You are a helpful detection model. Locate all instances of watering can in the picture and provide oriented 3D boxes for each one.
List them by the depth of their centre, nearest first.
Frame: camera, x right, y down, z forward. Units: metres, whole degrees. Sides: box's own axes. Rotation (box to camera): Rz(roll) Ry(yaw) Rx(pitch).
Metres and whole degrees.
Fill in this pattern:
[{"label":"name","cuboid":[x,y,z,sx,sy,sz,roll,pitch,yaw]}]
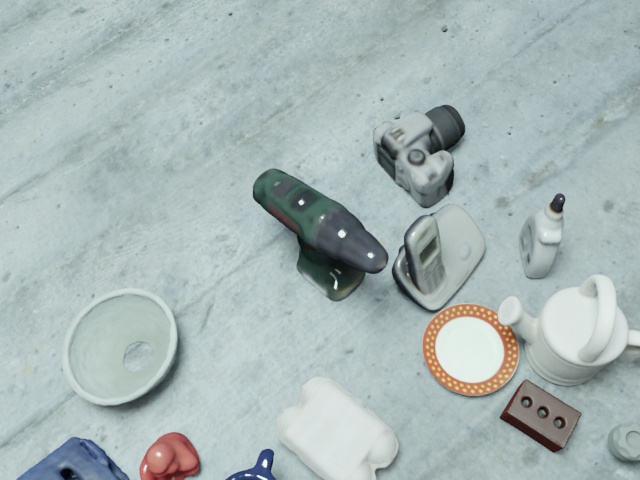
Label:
[{"label":"watering can","cuboid":[0.311,0.110,0.702,0.173,0.194,0.101,-10,63,3]}]

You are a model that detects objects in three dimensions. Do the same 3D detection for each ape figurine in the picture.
[{"label":"ape figurine","cuboid":[-0.198,0.286,0.741,0.077,0.092,0.076,2,64,9]}]

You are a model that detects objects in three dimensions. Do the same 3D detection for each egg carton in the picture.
[{"label":"egg carton","cuboid":[0.022,0.252,0.741,0.150,0.069,0.107,34,73,21]}]

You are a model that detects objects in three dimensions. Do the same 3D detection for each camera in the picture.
[{"label":"camera","cuboid":[0.171,-0.151,0.903,0.137,0.101,0.143,-34,64,-9]}]

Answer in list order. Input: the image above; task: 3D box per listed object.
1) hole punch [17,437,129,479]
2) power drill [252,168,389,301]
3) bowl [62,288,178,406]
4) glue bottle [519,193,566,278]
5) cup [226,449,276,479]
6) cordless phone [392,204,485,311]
[{"label":"hole punch","cuboid":[-0.320,0.317,0.742,0.108,0.091,0.101,33,72,21]},{"label":"power drill","cuboid":[0.007,0.003,0.788,0.229,0.209,0.076,39,74,23]},{"label":"bowl","cuboid":[-0.275,0.158,0.824,0.167,0.075,0.167,-3,63,6]},{"label":"glue bottle","cuboid":[0.305,-0.013,0.775,0.037,0.173,0.078,-2,63,7]},{"label":"cup","cuboid":[-0.075,0.321,0.705,0.091,0.095,0.118,11,66,13]},{"label":"cordless phone","cuboid":[0.164,0.002,0.780,0.094,0.185,0.148,34,73,21]}]
